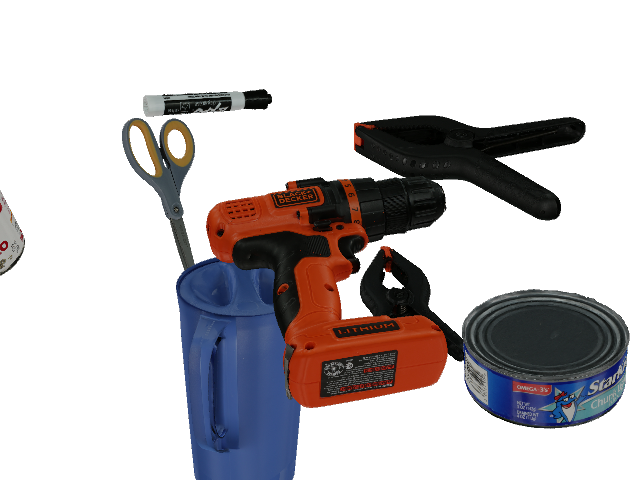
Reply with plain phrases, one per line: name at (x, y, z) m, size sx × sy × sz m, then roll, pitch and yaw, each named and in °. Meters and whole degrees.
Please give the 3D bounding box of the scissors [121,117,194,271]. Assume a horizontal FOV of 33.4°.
scissors at (-0.151, -0.048, 1.174) m, size 0.016 × 0.202 × 0.096 m, roll -15°, pitch 16°, yaw 48°

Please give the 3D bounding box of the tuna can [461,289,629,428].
tuna can at (0.118, 0.062, 0.565) m, size 0.086 × 0.034 × 0.086 m, roll -4°, pitch 27°, yaw 2°

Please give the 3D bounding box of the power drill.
power drill at (0.024, 0.025, 0.752) m, size 0.184 × 0.057 × 0.188 m, roll -10°, pitch 40°, yaw -11°

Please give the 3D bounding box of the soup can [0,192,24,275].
soup can at (-0.286, -0.023, 0.853) m, size 0.068 × 0.068 × 0.102 m, roll 0°, pitch -42°, yaw 12°

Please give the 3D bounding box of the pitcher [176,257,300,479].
pitcher at (-0.082, 0.150, 1.086) m, size 0.149 × 0.243 × 0.145 m, roll -10°, pitch 27°, yaw -24°

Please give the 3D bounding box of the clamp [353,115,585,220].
clamp at (0.135, -0.084, 0.968) m, size 0.210 × 0.036 × 0.164 m, roll 14°, pitch 35°, yaw 22°

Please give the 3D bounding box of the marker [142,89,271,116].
marker at (-0.102, -0.127, 0.978) m, size 0.121 × 0.020 × 0.020 m, roll -7°, pitch 3°, yaw -24°

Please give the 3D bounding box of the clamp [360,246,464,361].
clamp at (0.098, 0.076, 1.184) m, size 0.120 × 0.171 × 0.039 m, roll 5°, pitch -43°, yaw -5°
